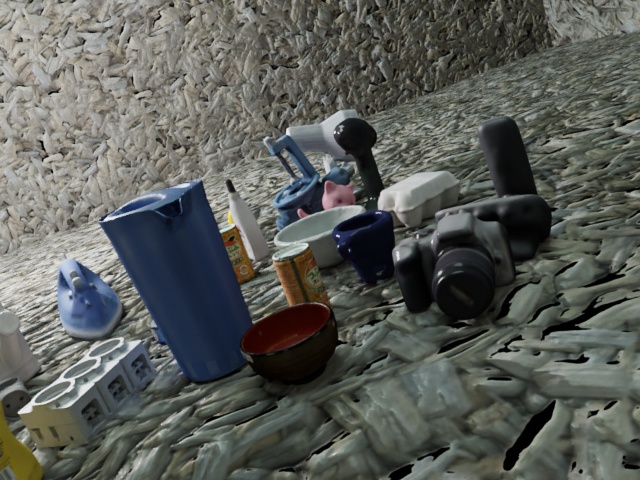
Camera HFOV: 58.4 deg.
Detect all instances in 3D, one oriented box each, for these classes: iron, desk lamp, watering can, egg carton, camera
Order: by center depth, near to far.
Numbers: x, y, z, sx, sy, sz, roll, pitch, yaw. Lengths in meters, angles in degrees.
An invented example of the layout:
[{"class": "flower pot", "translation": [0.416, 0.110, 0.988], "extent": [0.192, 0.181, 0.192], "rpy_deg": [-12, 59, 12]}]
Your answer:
[{"class": "camera", "translation": [0.152, 0.031, 0.677], "extent": [0.143, 0.101, 0.137], "rpy_deg": [-14, 17, 21]}, {"class": "watering can", "translation": [-0.552, 0.154, 0.951], "extent": [0.172, 0.194, 0.101], "rpy_deg": [-16, 16, 13]}, {"class": "egg carton", "translation": [0.183, -0.078, 1.063], "extent": [0.151, 0.069, 0.107], "rpy_deg": [-29, 18, -29]}, {"class": "iron", "translation": [-0.464, 0.101, 1.119], "extent": [0.119, 0.141, 0.257], "rpy_deg": [-27, 17, -24]}, {"class": "desk lamp", "translation": [0.017, -0.183, 1.348], "extent": [0.203, 0.214, 0.117], "rpy_deg": [-22, 16, -5]}]

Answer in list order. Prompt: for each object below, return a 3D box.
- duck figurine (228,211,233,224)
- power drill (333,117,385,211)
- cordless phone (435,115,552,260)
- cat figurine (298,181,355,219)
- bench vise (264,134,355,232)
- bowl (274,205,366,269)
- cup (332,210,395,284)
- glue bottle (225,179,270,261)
[{"class": "duck figurine", "translation": [-0.186, -0.032, 1.326], "extent": [0.077, 0.086, 0.104], "rpy_deg": [-16, 16, 13]}, {"class": "power drill", "translation": [0.091, -0.153, 1.167], "extent": [0.075, 0.209, 0.230], "rpy_deg": [-15, 16, 16]}, {"class": "cordless phone", "translation": [0.221, -0.068, 0.769], "extent": [0.147, 0.185, 0.094], "rpy_deg": [-11, 18, 29]}, {"class": "cat figurine", "translation": [0.020, -0.056, 1.098], "extent": [0.128, 0.118, 0.067], "rpy_deg": [-21, 16, -4]}, {"class": "bench vise", "translation": [-0.032, -0.140, 1.252], "extent": [0.121, 0.220, 0.208], "rpy_deg": [-2, 24, 48]}, {"class": "bowl", "translation": [0.009, 0.004, 0.992], "extent": [0.167, 0.075, 0.167], "rpy_deg": [-18, 16, 6]}, {"class": "cup", "translation": [0.068, 0.020, 0.829], "extent": [0.091, 0.095, 0.118], "rpy_deg": [-9, 19, 33]}, {"class": "glue bottle", "translation": [-0.157, -0.044, 1.170], "extent": [0.037, 0.173, 0.078], "rpy_deg": [-27, 17, -23]}]
